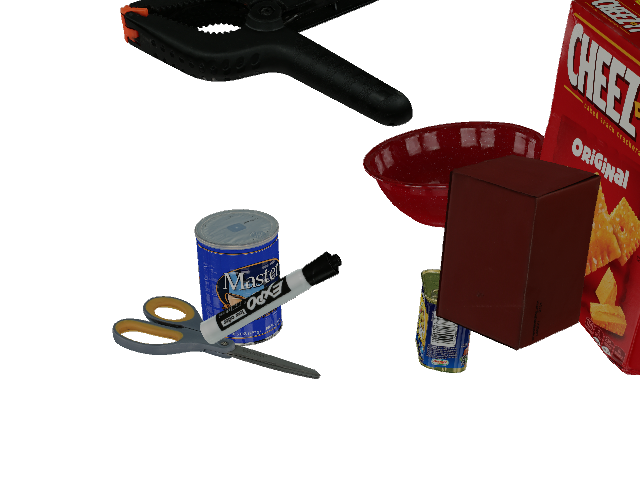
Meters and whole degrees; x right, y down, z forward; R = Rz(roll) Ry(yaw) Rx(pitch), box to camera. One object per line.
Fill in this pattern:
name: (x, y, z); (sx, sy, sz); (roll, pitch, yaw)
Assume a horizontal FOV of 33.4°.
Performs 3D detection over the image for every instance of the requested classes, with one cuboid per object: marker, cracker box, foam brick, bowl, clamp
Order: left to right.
marker: (-0.037, 0.043, 0.805); (0.121, 0.020, 0.020); (-30, -8, 14)
clamp: (-0.031, -0.137, 0.728); (0.210, 0.164, 0.036); (-2, -42, -2)
bowl: (0.121, -0.054, 0.943); (0.162, 0.055, 0.162); (-8, 23, 3)
foam brick: (0.093, 0.004, 0.510); (0.052, 0.078, 0.051); (-16, 28, -41)
cracker box: (0.217, -0.040, 0.740); (0.072, 0.214, 0.164); (-7, 34, -16)

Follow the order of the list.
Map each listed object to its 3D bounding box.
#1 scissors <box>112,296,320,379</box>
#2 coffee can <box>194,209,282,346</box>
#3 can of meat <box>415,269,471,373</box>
scissors: (-0.097, 0.091, 1.027); (0.202, 0.016, 0.096); (7, 30, 1)
coffee can: (-0.101, 0.045, 1.328); (0.103, 0.140, 0.103); (-1, 26, 0)
can of meat: (0.137, 0.088, 1.180); (0.057, 0.084, 0.102); (5, 17, 0)
